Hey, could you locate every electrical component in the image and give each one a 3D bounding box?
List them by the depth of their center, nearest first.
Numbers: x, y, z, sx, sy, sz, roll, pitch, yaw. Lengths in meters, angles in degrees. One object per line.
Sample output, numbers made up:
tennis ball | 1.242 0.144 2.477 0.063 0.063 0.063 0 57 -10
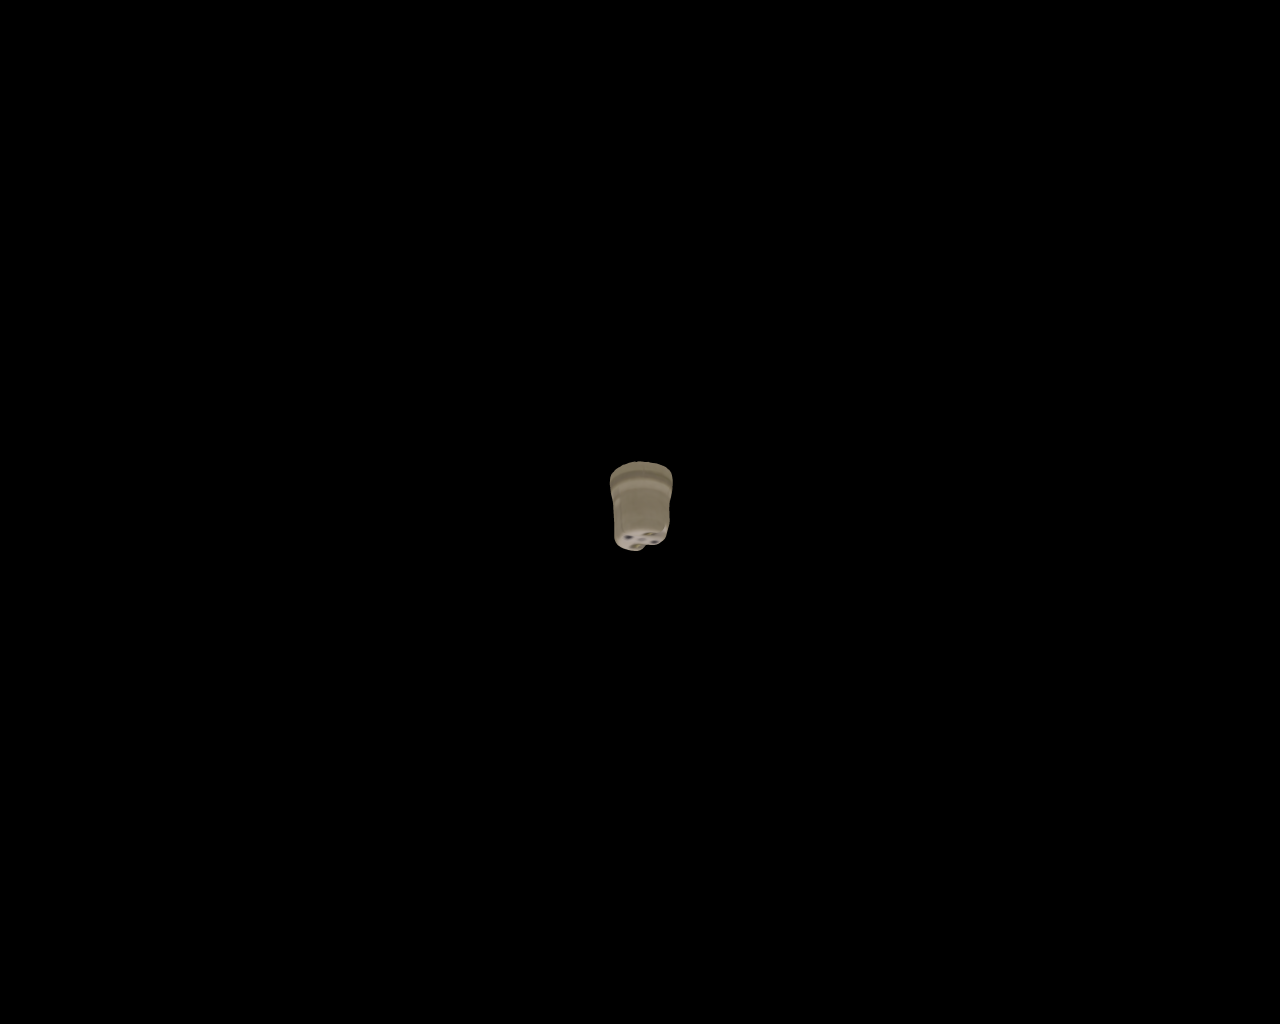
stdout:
electrical component | 0.001 -0.003 0.650 0.040 0.046 0.040 0 -29 0
